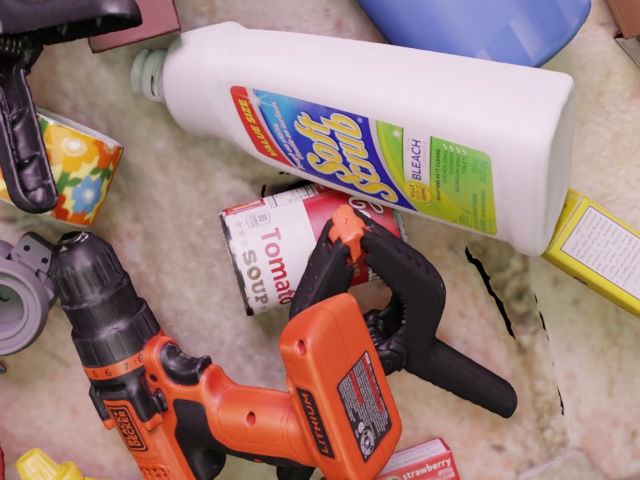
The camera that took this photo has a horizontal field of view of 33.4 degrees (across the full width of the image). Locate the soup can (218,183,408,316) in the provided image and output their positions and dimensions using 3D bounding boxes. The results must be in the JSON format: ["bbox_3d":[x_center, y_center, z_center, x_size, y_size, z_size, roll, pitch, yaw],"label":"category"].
[{"bbox_3d":[-0.004,0.001,0.644,0.102,0.068,0.068,-16,102,-5],"label":"soup can"}]

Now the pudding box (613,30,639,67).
[{"bbox_3d":[0.257,-0.121,0.674,0.090,0.039,0.113,-45,100,3],"label":"pudding box"}]

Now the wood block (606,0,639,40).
[{"bbox_3d":[0.177,-0.227,0.594,0.090,0.091,0.206,-26,95,2],"label":"wood block"}]

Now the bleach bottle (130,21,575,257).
[{"bbox_3d":[0.010,-0.066,0.596,0.251,0.102,0.068,14,55,21],"label":"bleach bottle"}]

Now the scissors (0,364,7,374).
[{"bbox_3d":[-0.296,0.045,0.637,0.201,0.016,0.096,-6,101,-7],"label":"scissors"}]

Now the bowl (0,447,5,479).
[{"bbox_3d":[-0.266,0.125,0.628,0.162,0.055,0.162,-3,111,-9],"label":"bowl"}]

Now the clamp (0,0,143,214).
[{"bbox_3d":[-0.160,-0.108,0.561,0.120,0.039,0.172,-51,61,13],"label":"clamp"}]

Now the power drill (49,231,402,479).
[{"bbox_3d":[-0.058,0.072,0.603,0.188,0.057,0.184,-4,118,37],"label":"power drill"}]

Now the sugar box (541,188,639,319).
[{"bbox_3d":[0.204,0.027,0.665,0.176,0.093,0.048,34,95,-12],"label":"sugar box"}]

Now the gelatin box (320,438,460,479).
[{"bbox_3d":[0.052,0.181,0.704,0.089,0.030,0.073,-18,102,-5],"label":"gelatin box"}]

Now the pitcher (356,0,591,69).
[{"bbox_3d":[0.052,-0.205,0.593,0.149,0.145,0.242,-33,107,12],"label":"pitcher"}]

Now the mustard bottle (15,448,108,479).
[{"bbox_3d":[-0.128,0.210,0.669,0.096,0.058,0.191,-32,103,3],"label":"mustard bottle"}]

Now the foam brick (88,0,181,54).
[{"bbox_3d":[-0.110,-0.136,0.599,0.051,0.078,0.053,-16,102,-7],"label":"foam brick"}]

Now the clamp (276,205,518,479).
[{"bbox_3d":[0.044,0.064,0.642,0.164,0.036,0.210,-14,130,-10],"label":"clamp"}]
